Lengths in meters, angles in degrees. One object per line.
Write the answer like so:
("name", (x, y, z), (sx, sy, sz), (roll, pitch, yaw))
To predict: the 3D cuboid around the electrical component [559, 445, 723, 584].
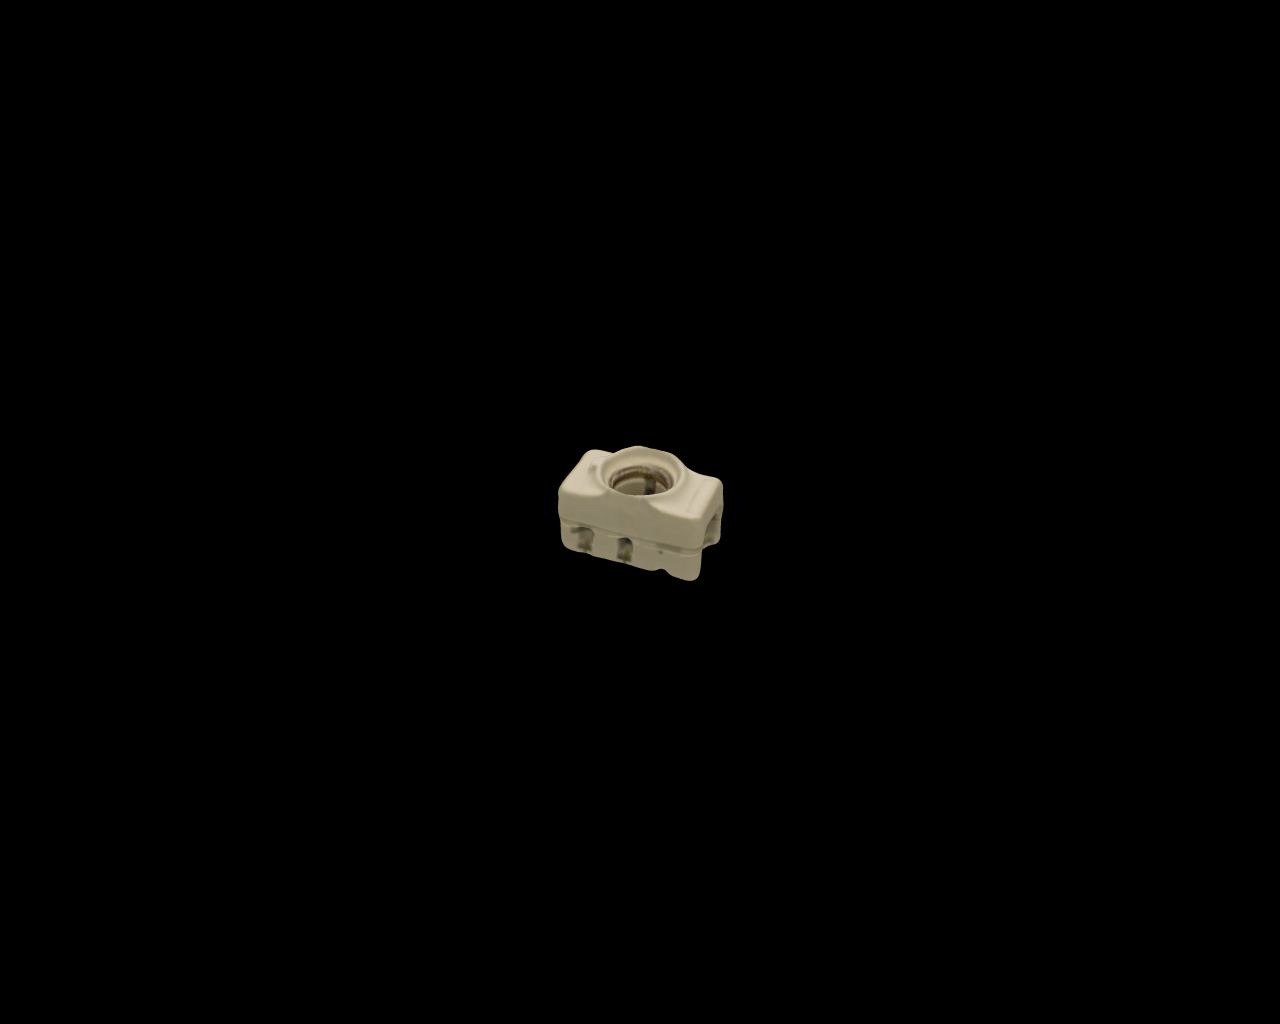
("electrical component", (0.001, -0.003, 0.650), (0.089, 0.055, 0.050), (14, 40, 17))
